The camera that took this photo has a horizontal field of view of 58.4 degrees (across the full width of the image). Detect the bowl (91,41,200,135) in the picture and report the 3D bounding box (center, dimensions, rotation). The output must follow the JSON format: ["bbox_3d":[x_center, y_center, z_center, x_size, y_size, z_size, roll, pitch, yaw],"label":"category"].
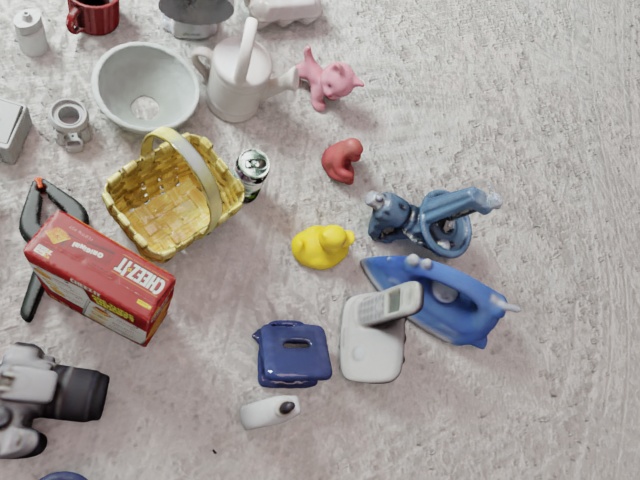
[{"bbox_3d":[-0.284,-0.235,0.941,0.168,0.074,0.167,6,69,-17],"label":"bowl"}]

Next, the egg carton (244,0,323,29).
[{"bbox_3d":[-0.074,-0.462,1.096,0.151,0.069,0.107,-16,77,-23],"label":"egg carton"}]

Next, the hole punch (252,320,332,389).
[{"bbox_3d":[-0.042,0.171,0.870,0.109,0.091,0.101,4,70,-18],"label":"hole punch"}]

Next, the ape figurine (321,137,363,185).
[{"bbox_3d":[0.047,-0.148,1.013,0.076,0.092,0.078,32,64,-6],"label":"ape figurine"}]

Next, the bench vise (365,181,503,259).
[{"bbox_3d":[0.185,-0.034,0.949,0.208,0.219,0.121,1,71,-18],"label":"bench vise"}]

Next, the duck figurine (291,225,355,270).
[{"bbox_3d":[0.009,0.003,0.950,0.105,0.086,0.077,-3,72,-20],"label":"duck figurine"}]

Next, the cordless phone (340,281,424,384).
[{"bbox_3d":[0.101,0.141,0.877,0.094,0.184,0.147,8,69,-16],"label":"cordless phone"}]

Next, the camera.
[{"bbox_3d":[-0.353,0.212,0.743,0.137,0.100,0.143,12,68,-14],"label":"camera"}]

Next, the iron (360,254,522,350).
[{"bbox_3d":[0.201,0.079,0.958,0.258,0.141,0.119,28,65,-7],"label":"iron"}]

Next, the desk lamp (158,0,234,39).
[{"bbox_3d":[-0.214,-0.432,0.957,0.118,0.213,0.203,-1,72,-19],"label":"desk lamp"}]

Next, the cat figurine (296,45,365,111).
[{"bbox_3d":[0.013,-0.299,1.041,0.128,0.117,0.067,44,64,0],"label":"cat figurine"}]

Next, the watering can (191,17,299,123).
[{"bbox_3d":[-0.122,-0.286,0.948,0.173,0.193,0.101,-6,73,-20],"label":"watering can"}]

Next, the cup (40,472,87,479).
[{"bbox_3d":[-0.332,0.342,0.708,0.118,0.094,0.091,-29,82,-25],"label":"cup"}]

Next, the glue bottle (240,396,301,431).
[{"bbox_3d":[-0.060,0.237,0.795,0.078,0.173,0.037,-9,74,-21],"label":"glue bottle"}]
